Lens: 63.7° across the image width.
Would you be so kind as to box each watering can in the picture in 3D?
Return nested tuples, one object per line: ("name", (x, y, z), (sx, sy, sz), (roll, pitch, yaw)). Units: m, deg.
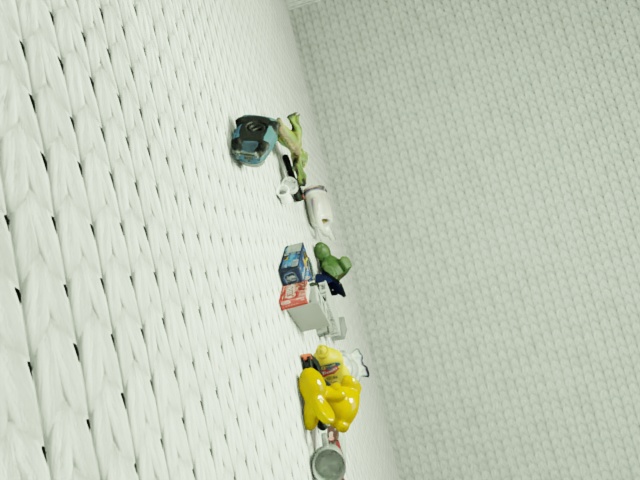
("watering can", (0.007, -0.114, 2.266), (0.344, 0.104, 0.227), (49, 27, -73))

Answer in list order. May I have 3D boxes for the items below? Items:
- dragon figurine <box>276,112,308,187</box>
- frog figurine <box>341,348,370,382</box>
("dragon figurine", (-0.086, -0.299, 1.753), (0.414, 0.122, 0.241), (-71, 140, -77))
("frog figurine", (0.094, 0.488, 1.939), (0.160, 0.122, 0.137), (-8, 93, -47))
